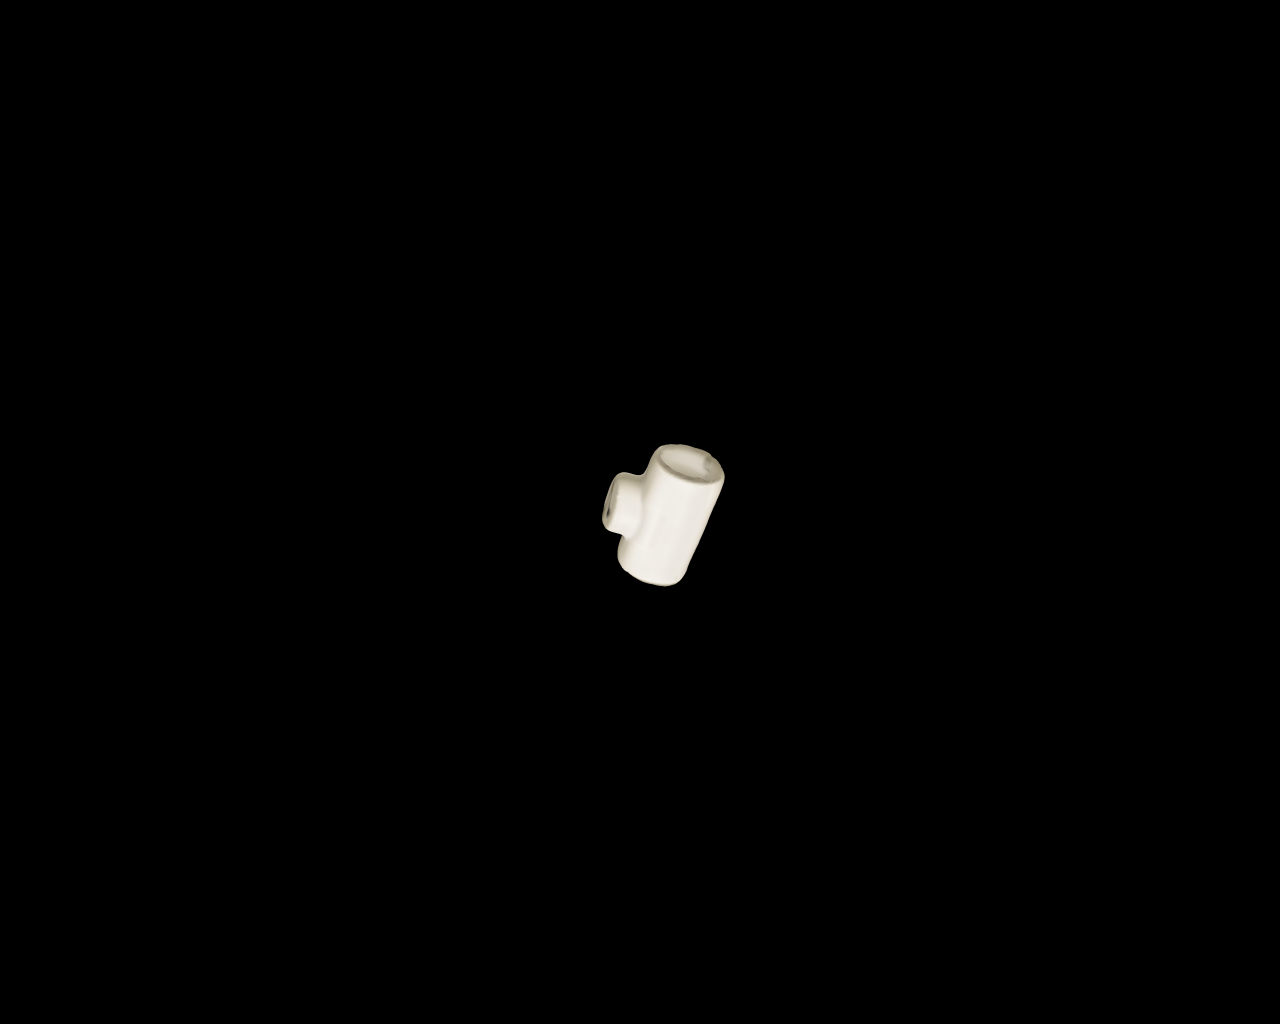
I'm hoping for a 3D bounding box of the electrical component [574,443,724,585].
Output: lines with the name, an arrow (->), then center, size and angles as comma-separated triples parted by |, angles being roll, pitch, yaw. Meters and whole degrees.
electrical component -> 0.001, -0.003, 0.650 | 0.079, 0.077, 0.043 | 15, 32, -9
